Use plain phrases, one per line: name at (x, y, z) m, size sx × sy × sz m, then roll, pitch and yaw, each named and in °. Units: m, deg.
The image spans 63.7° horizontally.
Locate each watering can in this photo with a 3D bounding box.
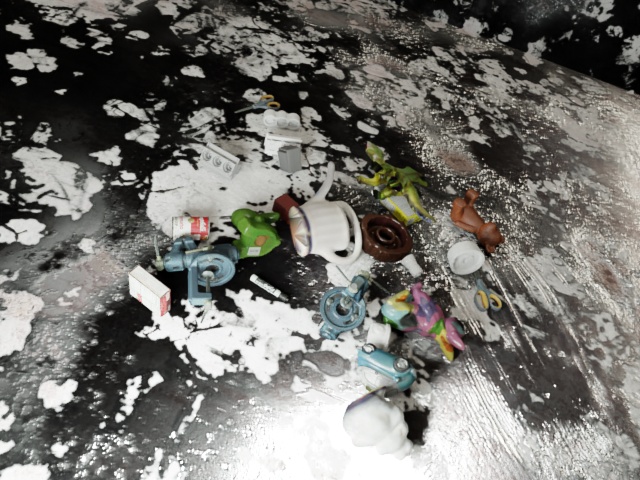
watering can at (0.005, -0.079, 1.574) m, size 0.225 × 0.102 × 0.353 m, roll -8°, pitch 69°, yaw -27°

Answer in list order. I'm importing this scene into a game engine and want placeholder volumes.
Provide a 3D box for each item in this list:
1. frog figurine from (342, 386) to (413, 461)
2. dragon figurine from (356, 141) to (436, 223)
frog figurine at (0.131, 0.427, 1.160) m, size 0.137 × 0.121 × 0.162 m, roll -31°, pitch 68°, yaw 0°
dragon figurine at (0.285, -0.202, 1.749) m, size 0.245 × 0.119 × 0.415 m, roll -21°, pitch 56°, yaw -43°
